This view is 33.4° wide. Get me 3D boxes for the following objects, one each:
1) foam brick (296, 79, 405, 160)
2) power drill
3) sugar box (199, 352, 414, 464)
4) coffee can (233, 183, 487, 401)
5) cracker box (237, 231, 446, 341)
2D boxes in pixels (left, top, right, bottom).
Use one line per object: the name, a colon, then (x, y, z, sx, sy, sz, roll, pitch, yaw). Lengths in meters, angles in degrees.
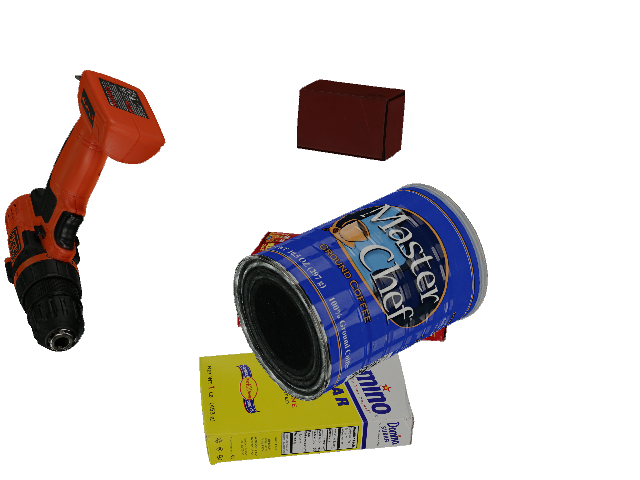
foam brick: (0.025, -0.100, 0.880, 0.078, 0.051, 0.053, 10, 20, 19)
power drill: (-0.195, -0.027, 0.856, 0.057, 0.188, 0.184, 18, 26, -36)
sugar box: (-0.014, 0.138, 0.925, 0.176, 0.048, 0.093, -7, 43, -5)
coffee can: (0.027, 0.032, 0.720, 0.140, 0.103, 0.103, -24, 13, -30)
cracker box: (0.031, 0.048, 1.142, 0.214, 0.072, 0.164, 4, 14, 7)
